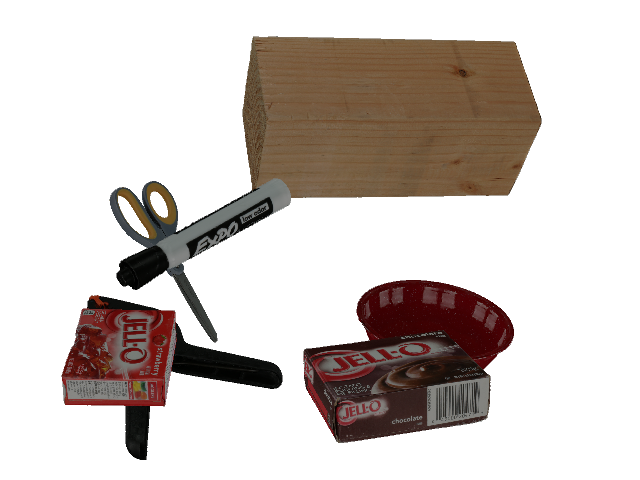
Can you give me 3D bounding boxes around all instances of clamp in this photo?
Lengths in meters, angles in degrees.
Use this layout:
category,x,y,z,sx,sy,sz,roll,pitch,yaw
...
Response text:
category,x,y,z,sx,sy,sz,roll,pitch,yaw
clamp,-0.148,0.110,1.008,0.164,0.036,0.210,-18,40,-31

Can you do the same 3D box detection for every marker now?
category,x,y,z,sx,sy,sz,roll,pitch,yaw
marker,-0.067,-0.004,0.625,0.120,0.020,0.020,-31,18,-32

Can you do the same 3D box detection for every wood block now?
category,x,y,z,sx,sy,sz,roll,pitch,yaw
wood block,0.050,-0.094,0.819,0.206,0.091,0.090,-1,-36,-11

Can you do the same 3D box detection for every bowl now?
category,x,y,z,sx,sy,sz,roll,pitch,yaw
bowl,0.114,0.101,1.098,0.162,0.055,0.162,5,26,-3

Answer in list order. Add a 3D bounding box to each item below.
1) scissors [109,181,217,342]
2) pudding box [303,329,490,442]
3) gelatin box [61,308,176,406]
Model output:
category,x,y,z,sx,sy,sz,roll,pitch,yaw
scissors,-0.162,0.014,1.215,0.016,0.201,0.096,-27,18,38
pudding box,0.052,0.101,0.756,0.113,0.039,0.090,-5,18,-14
gelatin box,-0.147,0.085,0.793,0.073,0.030,0.089,1,31,-1
